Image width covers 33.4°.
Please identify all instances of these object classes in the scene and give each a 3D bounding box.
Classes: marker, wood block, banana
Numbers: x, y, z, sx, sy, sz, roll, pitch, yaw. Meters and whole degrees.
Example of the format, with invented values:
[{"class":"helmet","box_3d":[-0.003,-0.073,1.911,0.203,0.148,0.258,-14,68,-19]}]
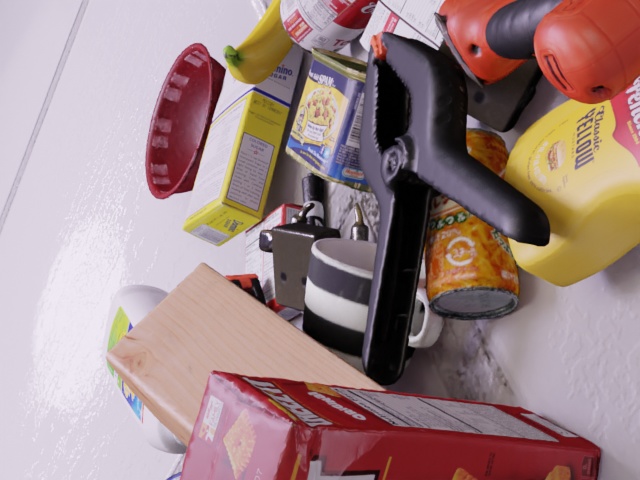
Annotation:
[{"class":"marker","box_3d":[-0.006,0.001,0.849,0.020,0.020,0.121,-35,49,52]},{"class":"wood block","box_3d":[-0.023,0.112,0.644,0.090,0.090,0.206,-45,49,-17]},{"class":"banana","box_3d":[-0.030,-0.192,0.908,0.197,0.037,0.070,-61,0,-34]}]

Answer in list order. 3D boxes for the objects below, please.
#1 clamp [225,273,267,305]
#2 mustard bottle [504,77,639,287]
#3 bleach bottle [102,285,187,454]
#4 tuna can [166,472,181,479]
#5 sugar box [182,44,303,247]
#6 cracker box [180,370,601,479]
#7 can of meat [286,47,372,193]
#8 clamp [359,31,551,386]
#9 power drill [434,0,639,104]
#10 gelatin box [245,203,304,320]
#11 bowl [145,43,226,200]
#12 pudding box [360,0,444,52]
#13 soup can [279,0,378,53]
[{"class":"clamp","box_3d":[-0.054,0.115,0.845,0.120,0.039,0.171,13,108,55]},{"class":"mustard bottle","box_3d":[0.168,-0.053,0.504,0.192,0.058,0.096,-36,34,50]},{"class":"bleach bottle","box_3d":[-0.146,0.123,0.991,0.251,0.068,0.102,-148,70,-65]},{"class":"tuna can","box_3d":[-0.097,0.223,0.853,0.086,0.086,0.034,-64,29,24]},{"class":"sugar box","box_3d":[-0.068,-0.090,0.950,0.093,0.048,0.176,-26,43,57]},{"class":"cracker box","box_3d":[0.029,0.158,0.506,0.072,0.213,0.164,20,96,50]},{"class":"can of meat","box_3d":[0.020,-0.091,0.802,0.102,0.057,0.084,43,119,60]},{"class":"clamp","box_3d":[0.053,-0.031,0.614,0.165,0.036,0.210,-56,35,41]},{"class":"power drill","box_3d":[0.150,-0.135,0.524,0.184,0.057,0.188,-38,14,-9]},{"class":"gelatin box","box_3d":[-0.035,0.023,0.883,0.073,0.030,0.089,-34,51,54]},{"class":"bowl","box_3d":[-0.121,-0.113,1.075,0.162,0.055,0.162,-35,49,52]},{"class":"pudding box","box_3d":[0.078,-0.152,0.740,0.090,0.039,0.114,-64,32,21]},{"class":"soup can","box_3d":[0.020,-0.195,0.834,0.102,0.068,0.068,-31,52,55]}]
